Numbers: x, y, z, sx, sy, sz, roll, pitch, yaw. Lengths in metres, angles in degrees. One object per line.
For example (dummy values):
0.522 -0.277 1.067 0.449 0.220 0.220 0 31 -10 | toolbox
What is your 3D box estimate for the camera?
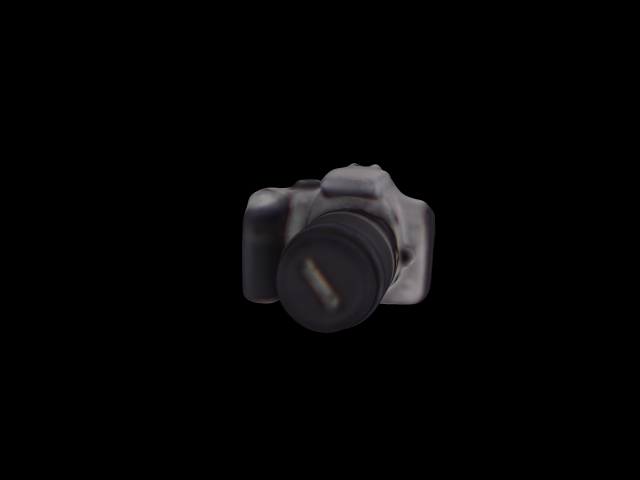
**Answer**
0.004 0.001 0.400 0.143 0.101 0.137 4 14 15 | camera
